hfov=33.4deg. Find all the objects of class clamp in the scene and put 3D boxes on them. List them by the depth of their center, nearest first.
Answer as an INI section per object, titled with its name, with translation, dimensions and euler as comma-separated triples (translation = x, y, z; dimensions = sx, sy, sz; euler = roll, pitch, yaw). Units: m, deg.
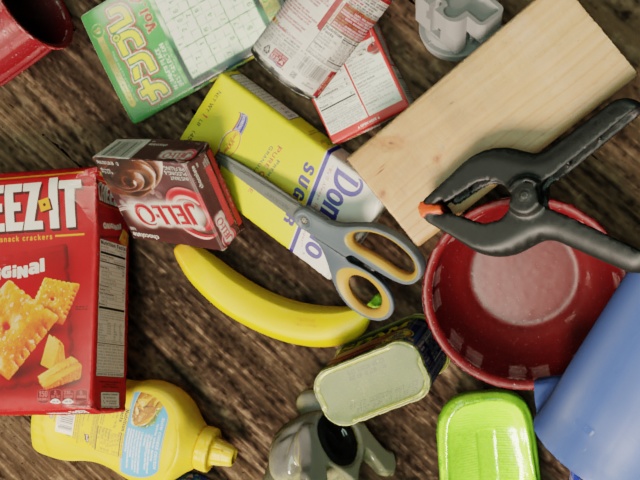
[clamp]
translation = 0.156, -0.021, 0.756
dimensions = 0.172, 0.039, 0.120
euler = -17, 71, 27

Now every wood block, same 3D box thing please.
[wood block]
translation = 0.135, -0.097, 0.829
dimensions = 0.206, 0.090, 0.090
euler = -40, 88, 18

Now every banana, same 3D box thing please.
[banana]
translation = -0.038, 0.053, 0.933
dimensions = 0.198, 0.037, 0.070
euler = 14, 107, 14

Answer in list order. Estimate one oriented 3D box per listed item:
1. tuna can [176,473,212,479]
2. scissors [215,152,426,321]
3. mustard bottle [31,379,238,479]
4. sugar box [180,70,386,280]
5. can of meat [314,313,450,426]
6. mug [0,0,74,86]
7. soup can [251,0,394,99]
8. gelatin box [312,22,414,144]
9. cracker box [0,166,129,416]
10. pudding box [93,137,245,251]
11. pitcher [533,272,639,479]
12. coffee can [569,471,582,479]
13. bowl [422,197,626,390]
[tuna can]
translation = -0.123, 0.263, 0.998
dimensions = 0.086, 0.033, 0.086
euler = 3, 101, 16
[scissors]
translation = -0.006, 0.001, 0.878
dimensions = 0.202, 0.016, 0.096
euler = 23, 126, 24
[mustard bottle]
translation = -0.167, 0.173, 0.982
dimensions = 0.192, 0.058, 0.096
euler = 14, 98, 14
[sugar box]
translation = -0.032, -0.056, 0.908
dimensions = 0.176, 0.048, 0.093
euler = 37, 109, 9
[can of meat]
translation = 0.052, 0.110, 0.894
dimensions = 0.102, 0.083, 0.057
euler = -25, 92, 19
[mug]
translation = -0.281, -0.197, 0.939
dimensions = 0.082, 0.093, 0.117
euler = -29, 60, 23
[soup can]
translation = 0.002, -0.169, 0.835
dimensions = 0.068, 0.068, 0.102
euler = 41, 106, 6
[gelatin box]
translation = 0.027, -0.134, 0.885
dimensions = 0.073, 0.030, 0.089
euler = -25, 89, 19
[cracker box]
translation = -0.258, 0.048, 0.949
dimensions = 0.164, 0.072, 0.214
euler = -3, 81, 16
[pudding box]
translation = -0.128, -0.041, 0.906
dimensions = 0.114, 0.039, 0.090
euler = 9, 132, 38
[pitcher]
translation = 0.271, 0.071, 0.753
dimensions = 0.149, 0.145, 0.243
euler = 23, 106, -6
[coffee can]
translation = 0.244, 0.250, 0.854
dimensions = 0.103, 0.102, 0.140
euler = 7, 102, 15
[bowl]
translation = 0.164, 0.036, 0.856
dimensions = 0.162, 0.055, 0.162
euler = 3, 107, 9
